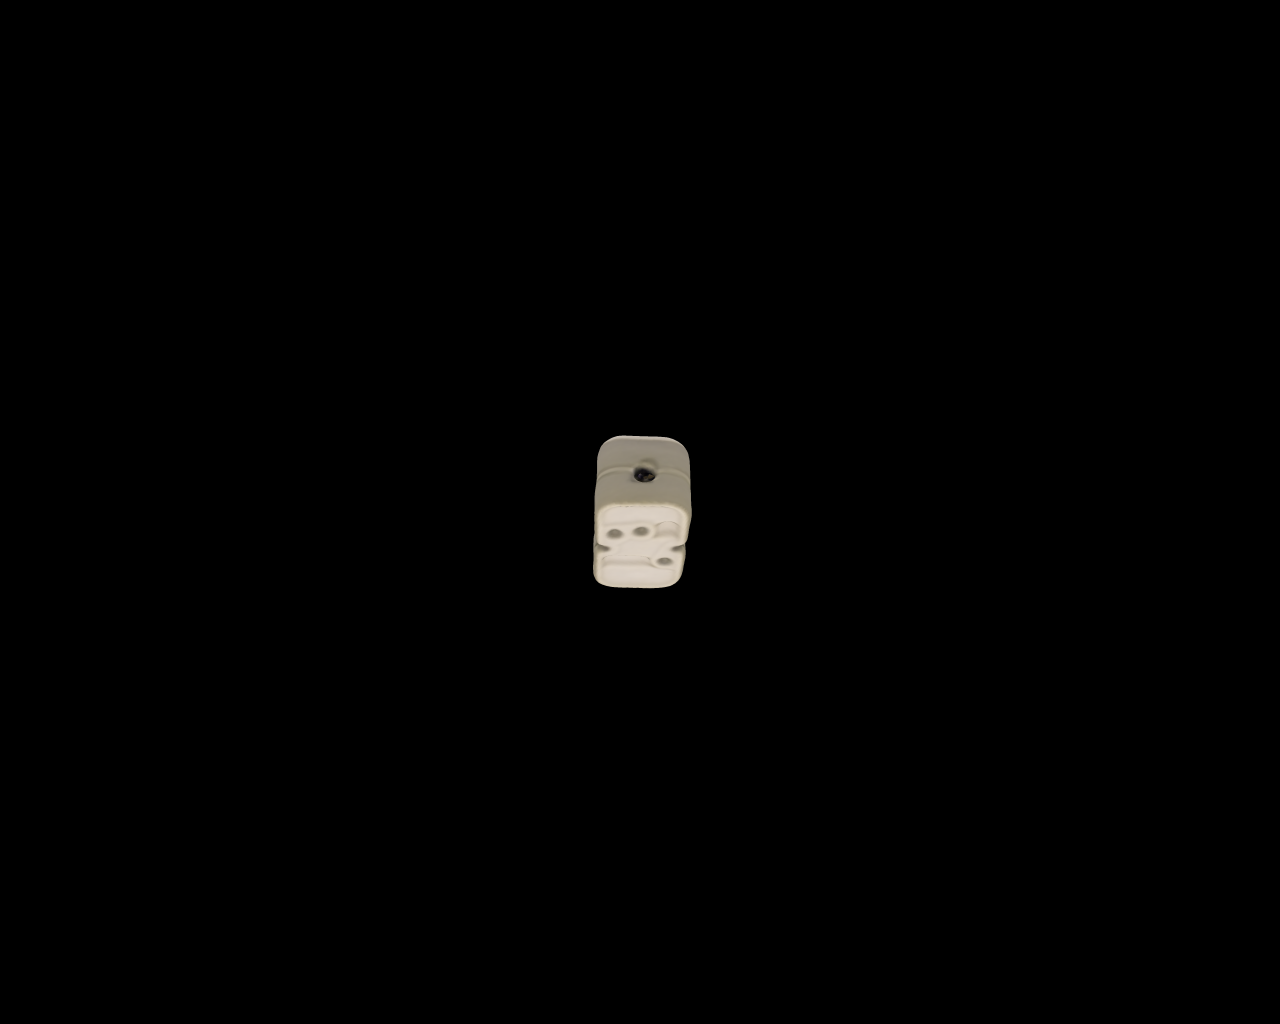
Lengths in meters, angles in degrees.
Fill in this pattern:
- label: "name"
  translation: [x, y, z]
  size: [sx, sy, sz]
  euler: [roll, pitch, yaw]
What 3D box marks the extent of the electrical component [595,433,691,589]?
- label: "electrical component"
  translation: [0.001, -0.003, 0.650]
  size: [0.054, 0.059, 0.095]
  euler: [1, -34, -2]
